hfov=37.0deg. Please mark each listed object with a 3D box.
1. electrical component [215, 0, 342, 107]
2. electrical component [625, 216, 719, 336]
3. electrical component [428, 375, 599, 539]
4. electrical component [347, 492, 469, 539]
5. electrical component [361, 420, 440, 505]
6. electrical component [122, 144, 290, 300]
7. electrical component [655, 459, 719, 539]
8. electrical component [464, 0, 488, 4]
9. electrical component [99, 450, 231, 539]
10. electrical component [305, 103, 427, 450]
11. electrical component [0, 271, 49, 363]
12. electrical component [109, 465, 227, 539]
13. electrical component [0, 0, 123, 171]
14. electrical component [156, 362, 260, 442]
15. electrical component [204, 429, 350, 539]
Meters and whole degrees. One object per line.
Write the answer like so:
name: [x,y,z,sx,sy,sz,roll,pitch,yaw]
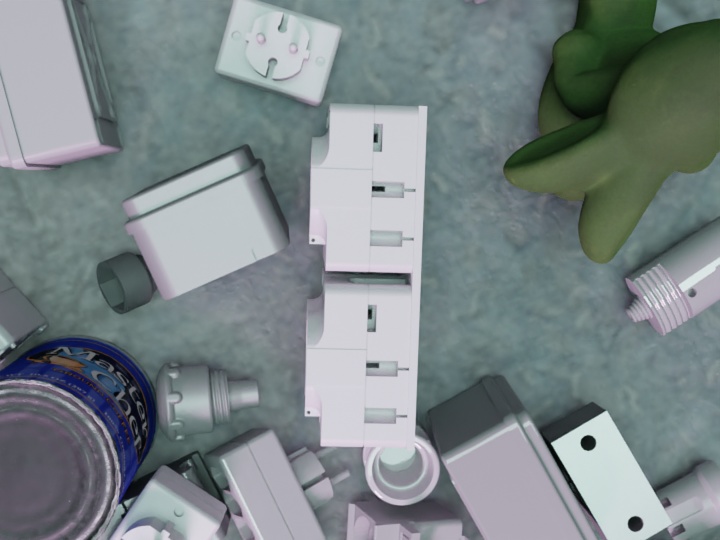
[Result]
electrical component: [-0.048,-0.129,0.627,0.066,0.076,0.047,16,94,-4]
electrical component: [0.202,0.007,0.669,0.081,0.043,0.043,-33,96,0]
electrical component: [0.091,0.129,0.643,0.056,0.108,0.108,-29,96,3]
electrical component: [0.026,0.208,0.666,0.063,0.079,0.121,1,96,-22]
electrical component: [0.024,0.116,0.665,0.045,0.055,0.045,0,96,-3]
electrical component: [-0.086,-0.031,0.616,0.078,0.113,0.057,-24,99,-1]
electrical component: [0.214,0.149,0.686,0.046,0.040,0.040,-28,96,5]
electrical component: [0.079,-0.217,0.609,0.056,0.109,0.108,-19,96,-4]
electrical component: [-0.130,0.160,0.664,0.089,0.050,0.055,-26,96,0]
electrical component: [0.000,0.000,0.627,0.060,0.105,0.186,2,95,-3]
electrical component: [-0.234,0.035,0.623,0.062,0.096,0.061,-41,96,1]
electrical component: [-0.115,0.155,0.600,0.047,0.076,0.065,34,92,-2]
electrical component: [-0.178,-0.114,0.606,0.056,0.109,0.108,-14,96,-4]
electrical component: [-0.093,0.079,0.662,0.062,0.048,0.048,-5,96,-9]
electrical component: [-0.042,0.135,0.667,0.076,0.047,0.083,-26,92,-22]
